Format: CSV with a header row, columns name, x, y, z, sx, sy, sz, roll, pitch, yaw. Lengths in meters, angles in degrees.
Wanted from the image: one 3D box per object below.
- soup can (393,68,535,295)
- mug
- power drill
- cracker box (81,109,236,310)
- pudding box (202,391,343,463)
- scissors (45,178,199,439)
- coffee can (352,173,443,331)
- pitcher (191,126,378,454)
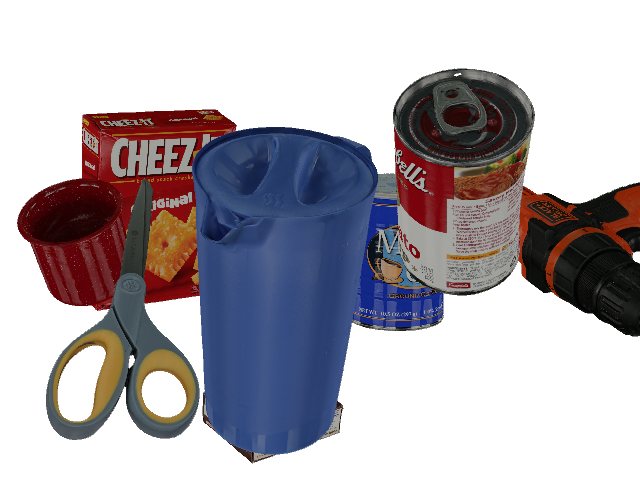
name,x,y,z,sx,sy,sz,roll,pitch,yaw
soup can,0.073,-0.028,0.551,0.068,0.068,0.102,0,-41,6
mug,-0.215,-0.003,0.964,0.093,0.081,0.117,-10,41,-2
power drill,0.229,-0.004,0.736,0.187,0.057,0.185,-12,29,-19
cracker box,-0.186,-0.036,1.220,0.163,0.214,0.072,-6,25,-29
pudding box,-0.048,0.172,1.065,0.113,0.039,0.090,-14,28,-37
scissors,-0.103,0.044,0.663,0.096,0.201,0.016,21,-43,0
coffee can,0.076,0.010,1.084,0.103,0.140,0.103,0,14,0
pitcher,-0.027,0.040,0.830,0.149,0.243,0.145,-3,34,-11
